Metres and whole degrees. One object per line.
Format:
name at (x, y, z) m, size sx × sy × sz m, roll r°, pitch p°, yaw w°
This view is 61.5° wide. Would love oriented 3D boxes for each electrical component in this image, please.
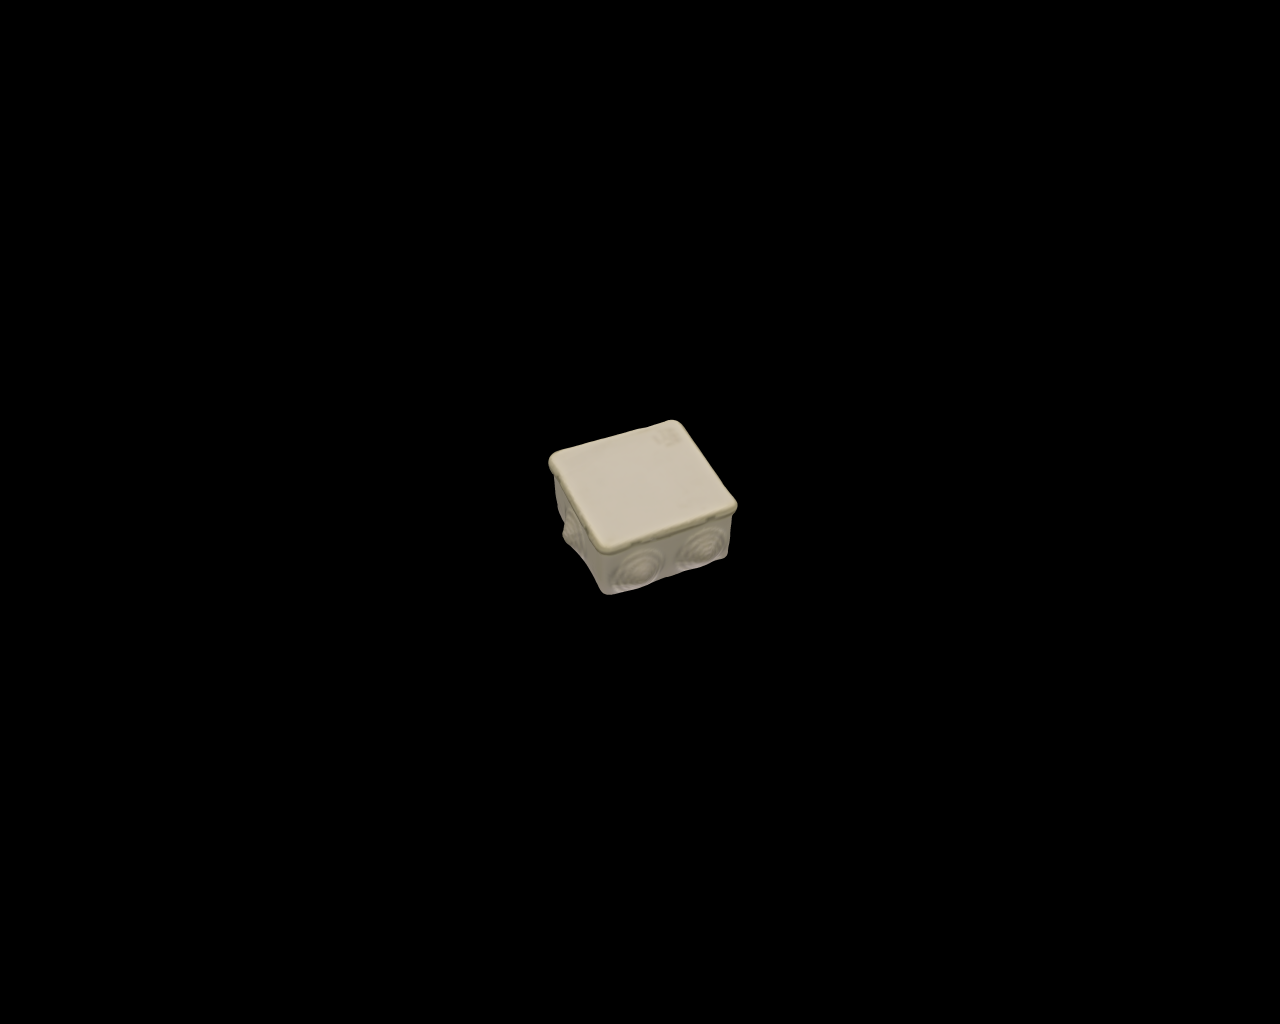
electrical component at (0.001, -0.003, 0.650) m, size 0.100 × 0.048 × 0.100 m, roll -17°, pitch 48°, yaw -16°
